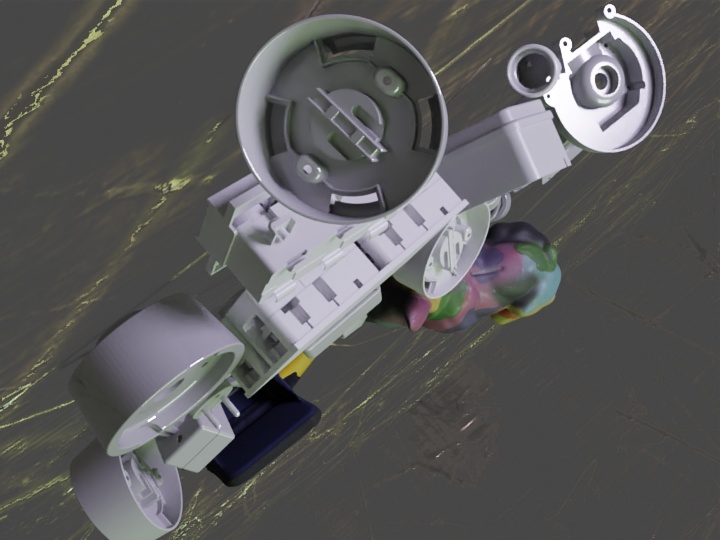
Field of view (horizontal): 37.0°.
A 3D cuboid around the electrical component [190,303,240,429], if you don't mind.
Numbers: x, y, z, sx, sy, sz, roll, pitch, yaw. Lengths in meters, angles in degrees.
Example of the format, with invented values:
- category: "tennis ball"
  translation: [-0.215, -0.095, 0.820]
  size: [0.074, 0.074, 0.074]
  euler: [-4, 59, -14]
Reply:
- category: "electrical component"
  translation: [-0.119, 0.084, 0.792]
  size: [0.138, 0.073, 0.052]
  euler: [-31, 165, -42]

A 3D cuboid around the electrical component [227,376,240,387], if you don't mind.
- category: "electrical component"
  translation: [-0.103, 0.073, 0.880]
  size: [0.045, 0.045, 0.055]
  euler: [-42, 168, 3]

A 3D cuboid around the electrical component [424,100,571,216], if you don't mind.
- category: "electrical component"
  translation: [0.096, -0.083, 0.838]
  size: [0.113, 0.057, 0.078]
  euler: [-23, 180, 35]

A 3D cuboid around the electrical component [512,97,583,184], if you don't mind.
- category: "electrical component"
  translation: [0.178, -0.134, 1.004]
  size: [0.078, 0.057, 0.113]
  euler: [-42, 169, 4]

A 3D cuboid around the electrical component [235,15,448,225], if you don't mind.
- category: "electrical component"
  translation: [-0.005, -0.072, 0.531]
  size: [0.099, 0.099, 0.064]
  euler: [-44, 175, 13]

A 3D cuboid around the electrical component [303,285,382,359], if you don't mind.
- category: "electrical component"
  translation: [-0.026, 0.020, 0.891]
  size: [0.096, 0.061, 0.061]
  euler: [-40, 169, -6]

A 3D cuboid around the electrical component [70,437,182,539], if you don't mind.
- category: "electrical component"
  translation: [-0.182, 0.170, 0.860]
  size: [0.064, 0.099, 0.099]
  euler: [-36, 169, 6]

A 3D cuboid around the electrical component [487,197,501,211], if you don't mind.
- category: "electrical component"
  translation: [0.116, -0.081, 1.033]
  size: [0.043, 0.043, 0.062]
  euler: [-40, 167, -7]

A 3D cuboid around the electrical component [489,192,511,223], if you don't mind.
- category: "electrical component"
  translation: [0.130, -0.070, 1.114]
  size: [0.045, 0.045, 0.055]
  euler: [-45, 168, 20]

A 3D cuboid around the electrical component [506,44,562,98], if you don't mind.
- category: "electrical component"
  translation: [0.137, -0.154, 0.836]
  size: [0.040, 0.040, 0.046]
  euler: [-45, 174, 19]

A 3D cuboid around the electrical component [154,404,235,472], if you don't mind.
- category: "electrical component"
  translation: [-0.150, 0.114, 0.850]
  size: [0.047, 0.065, 0.077]
  euler: [-44, 140, 15]

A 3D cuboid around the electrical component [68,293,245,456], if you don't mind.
- category: "electrical component"
  translation: [-0.134, 0.060, 0.684]
  size: [0.108, 0.060, 0.108]
  euler: [-40, 169, -9]

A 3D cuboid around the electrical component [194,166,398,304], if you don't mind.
- category: "electrical component"
  translation: [-0.031, -0.037, 0.656]
  size: [0.121, 0.063, 0.078]
  euler: [-34, 167, -32]

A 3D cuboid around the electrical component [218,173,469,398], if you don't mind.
- category: "electrical component"
  translation: [-0.020, -0.001, 0.778]
  size: [0.186, 0.060, 0.105]
  euler: [-40, 177, -34]

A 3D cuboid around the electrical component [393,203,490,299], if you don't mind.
- category: "electrical component"
  translation: [0.073, -0.023, 0.983]
  size: [0.099, 0.064, 0.099]
  euler: [-27, 127, -42]

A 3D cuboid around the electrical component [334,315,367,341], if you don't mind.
- category: "electrical component"
  translation: [-0.028, 0.050, 1.048]
  size: [0.062, 0.043, 0.043]
  euler: [-37, 168, -14]
